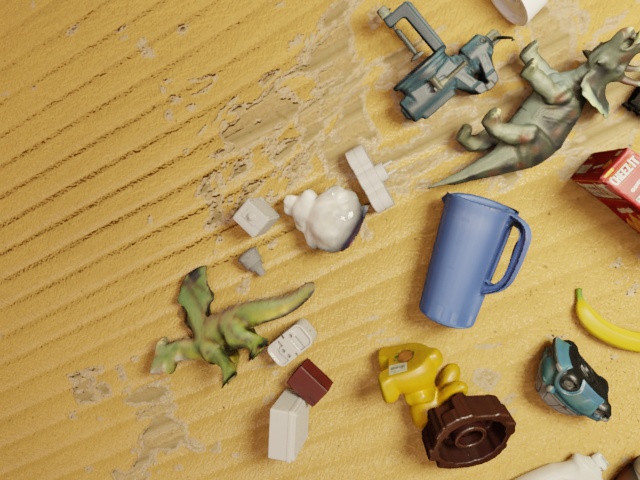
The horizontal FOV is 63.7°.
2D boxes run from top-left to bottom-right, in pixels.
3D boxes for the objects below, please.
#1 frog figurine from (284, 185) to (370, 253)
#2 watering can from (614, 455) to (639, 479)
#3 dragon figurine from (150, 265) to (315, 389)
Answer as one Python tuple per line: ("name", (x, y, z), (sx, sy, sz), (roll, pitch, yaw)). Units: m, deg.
("frog figurine", (0.003, -0.051, 1.014), (0.159, 0.125, 0.135), (26, 121, -4))
("watering can", (0.667, 0.462, 0.923), (0.225, 0.104, 0.345), (28, 101, 9))
("dragon figurine", (-0.213, 0.160, 1.091), (0.244, 0.122, 0.407), (45, 101, 13))
